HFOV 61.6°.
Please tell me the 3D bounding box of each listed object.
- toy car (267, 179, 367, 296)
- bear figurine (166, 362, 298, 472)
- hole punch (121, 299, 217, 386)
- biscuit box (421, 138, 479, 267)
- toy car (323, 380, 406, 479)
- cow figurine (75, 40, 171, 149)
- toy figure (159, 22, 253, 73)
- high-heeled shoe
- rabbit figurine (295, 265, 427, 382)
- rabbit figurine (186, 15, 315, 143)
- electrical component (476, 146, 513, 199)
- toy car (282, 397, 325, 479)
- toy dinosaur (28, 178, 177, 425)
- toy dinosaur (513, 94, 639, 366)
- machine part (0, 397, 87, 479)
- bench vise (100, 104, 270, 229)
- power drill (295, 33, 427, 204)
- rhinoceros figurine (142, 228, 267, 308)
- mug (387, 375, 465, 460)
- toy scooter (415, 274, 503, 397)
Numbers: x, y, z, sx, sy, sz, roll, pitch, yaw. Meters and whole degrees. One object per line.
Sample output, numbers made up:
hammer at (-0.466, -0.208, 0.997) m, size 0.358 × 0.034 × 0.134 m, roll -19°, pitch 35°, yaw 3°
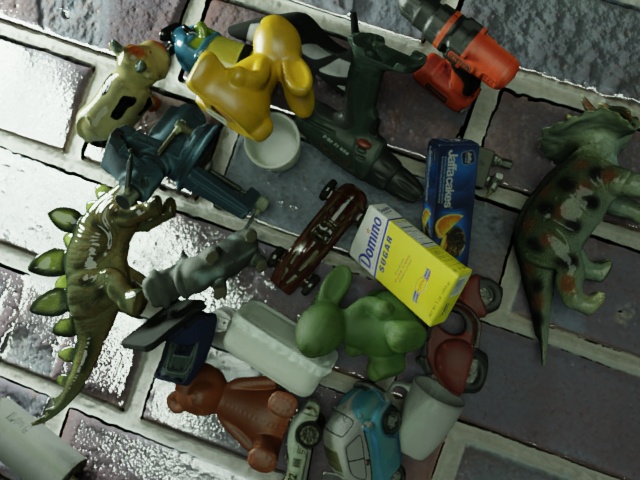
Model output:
toy car at (-0.002, -0.003, 0.840) m, size 0.089 × 0.053 × 0.202 m, roll 40°, pitch 90°, yaw 2°
bear figurine at (-0.137, 0.243, 0.804) m, size 0.196 × 0.132 × 0.120 m, roll 23°, pitch 85°, yaw 0°
hole punch at (-0.213, 0.150, 0.804) m, size 0.116 × 0.142 × 0.092 m, roll -44°, pitch 110°, yaw -34°
biscuit box at (0.186, -0.046, 0.785) m, size 0.063 × 0.059 × 0.202 m, roll -1°, pitch 108°, yaw -5°
toy car at (0.056, 0.294, 0.781) m, size 0.103 × 0.109 × 0.161 m, roll -8°, pitch 94°, yaw -26°
cow figurine at (-0.308, -0.230, 0.840) m, size 0.085 × 0.127 × 0.195 m, roll 40°, pitch 93°, yaw 3°
toy figure at (-0.162, -0.289, 0.854) m, size 0.180 × 0.082 × 0.089 m, roll 32°, pitch 92°, yaw 8°
high-heeled shoe at (-0.027, -0.285, 0.862) m, size 0.249 × 0.086 × 0.145 m, roll 6°, pitch 119°, yaw 22°
rabbit figurine at (0.044, 0.115, 0.774) m, size 0.170 × 0.121 × 0.159 m, roll 1°, pitch 53°, yaw -24°
rabbit figurine at (-0.080, -0.234, 0.752) m, size 0.162 × 0.122 × 0.173 m, roll 30°, pitch 80°, yaw 10°
electrical component at (0.238, -0.108, 0.827) m, size 0.102 × 0.045 × 0.078 m, roll 26°, pitch 91°, yaw 6°
toy car at (-0.033, 0.339, 0.813) m, size 0.056 × 0.073 × 0.201 m, roll 11°, pitch 88°, yaw 5°
toy dinosaur at (-0.346, 0.061, 0.845) m, size 0.199 × 0.105 × 0.471 m, roll 7°, pitch 80°, yaw 11°
toy dinosaur at (0.360, -0.030, 0.783) m, size 0.192 × 0.131 × 0.404 m, roll 33°, pitch 95°, yaw 18°
machine part at (-0.460, 0.328, 0.850) m, size 0.243 × 0.079 × 0.079 m, roll 36°, pitch 91°, yaw 6°
bench vise at (-0.189, -0.099, 0.803) m, size 0.240 × 0.224 × 0.129 m, roll 33°, pitch 127°, yaw -11°
power drill at (0.084, -0.181, 0.790) m, size 0.232 × 0.207 × 0.086 m, roll 30°, pitch 47°, yaw 12°
rhinoceros figurine at (-0.171, 0.039, 0.804) m, size 0.190 × 0.112 × 0.073 m, roll -29°, pitch 116°, yaw -29°
mug at (0.144, 0.264, 0.801) m, size 0.110 × 0.081 × 0.107 m, roll 22°, pitch 98°, yaw 2°
toy scooter at (0.189, 0.134, 0.805) m, size 0.135 × 0.075 × 0.183 m, roll 13°, pitch 85°, yaw 6°
